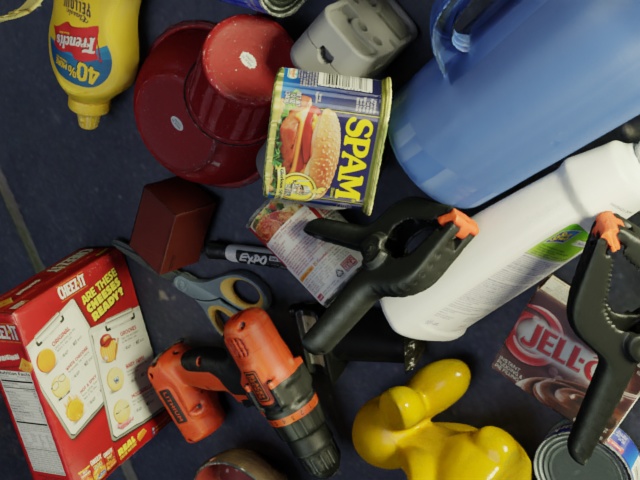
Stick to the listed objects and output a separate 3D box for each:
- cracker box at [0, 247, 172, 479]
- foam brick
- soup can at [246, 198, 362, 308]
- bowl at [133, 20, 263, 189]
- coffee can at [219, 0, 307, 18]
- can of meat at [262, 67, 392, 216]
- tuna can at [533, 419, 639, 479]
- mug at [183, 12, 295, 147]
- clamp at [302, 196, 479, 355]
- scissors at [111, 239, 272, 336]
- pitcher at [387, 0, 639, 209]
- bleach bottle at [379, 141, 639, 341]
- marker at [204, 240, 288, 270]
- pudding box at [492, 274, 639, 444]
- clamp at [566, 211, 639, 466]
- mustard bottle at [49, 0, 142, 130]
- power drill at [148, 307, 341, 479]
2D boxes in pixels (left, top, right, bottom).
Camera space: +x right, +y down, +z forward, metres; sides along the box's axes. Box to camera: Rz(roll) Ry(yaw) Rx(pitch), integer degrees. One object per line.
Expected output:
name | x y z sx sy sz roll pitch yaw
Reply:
cracker box | -0.252 0.136 1.114 0.072 0.164 0.214 -2 112 33
foam brick | -0.143 -0.015 1.030 0.051 0.052 0.078 42 129 26
soup can | -0.006 0.001 0.941 0.102 0.068 0.069 46 130 5
bowl | -0.115 -0.113 0.966 0.162 0.055 0.162 15 121 27
coffee can | -0.080 -0.242 0.845 0.140 0.102 0.103 20 123 25
can of meat | 0.004 -0.074 0.785 0.084 0.057 0.102 8 124 -2
tuna can | 0.226 0.191 0.900 0.086 0.033 0.086 15 121 28
mug | -0.059 -0.144 0.881 0.093 0.117 0.082 21 162 -7
clamp | 0.045 0.007 0.834 0.172 0.039 0.120 -32 55 30
scissors | -0.124 0.034 1.072 0.202 0.016 0.096 40 128 11
pitcher | 0.150 -0.124 0.728 0.243 0.144 0.149 -37 87 43
bleach bottle | 0.163 -0.004 0.816 0.251 0.102 0.068 -34 64 34
marker | -0.060 0.015 1.016 0.121 0.020 0.020 7 117 32
pudding box | 0.207 0.095 0.861 0.113 0.039 0.090 33 126 16
clamp | 0.228 0.076 0.778 0.165 0.036 0.210 -25 115 17
mustard bottle | -0.209 -0.190 0.989 0.096 0.058 0.192 27 126 23
power drill | -0.076 0.159 1.061 0.188 0.057 0.184 -15 106 46
